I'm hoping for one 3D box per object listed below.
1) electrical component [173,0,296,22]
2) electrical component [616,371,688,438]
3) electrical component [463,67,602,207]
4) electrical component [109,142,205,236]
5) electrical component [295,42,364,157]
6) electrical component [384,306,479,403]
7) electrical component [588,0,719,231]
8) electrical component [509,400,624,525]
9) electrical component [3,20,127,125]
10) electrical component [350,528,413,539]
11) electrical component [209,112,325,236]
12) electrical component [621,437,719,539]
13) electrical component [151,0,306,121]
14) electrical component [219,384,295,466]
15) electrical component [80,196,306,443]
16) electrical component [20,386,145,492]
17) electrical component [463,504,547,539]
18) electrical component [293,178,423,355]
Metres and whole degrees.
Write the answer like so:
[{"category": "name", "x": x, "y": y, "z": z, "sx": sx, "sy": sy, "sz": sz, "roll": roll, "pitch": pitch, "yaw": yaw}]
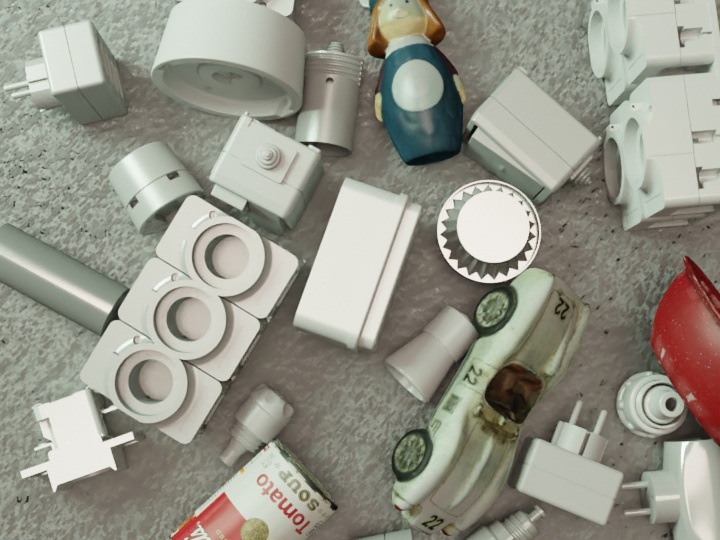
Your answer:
[{"category": "electrical component", "x": -0.091, "y": -0.211, "z": 0.799, "sx": 0.089, "sy": 0.055, "sz": 0.050, "roll": 8, "pitch": 83, "yaw": 0}, {"category": "electrical component", "x": 0.213, "y": 0.096, "z": 0.765, "sx": 0.048, "sy": 0.062, "sz": 0.048, "roll": 0, "pitch": 83, "yaw": -1}, {"category": "electrical component", "x": 0.126, "y": -0.088, "z": 0.786, "sx": 0.096, "sy": 0.061, "sz": 0.061, "roll": 42, "pitch": 84, "yaw": 4}, {"category": "electrical component", "x": -0.149, "y": -0.060, "z": 0.780, "sx": 0.055, "sy": 0.055, "sz": 0.047, "roll": -34, "pitch": 81, "yaw": -5}, {"category": "electrical component", "x": -0.022, "y": -0.128, "z": 0.796, "sx": 0.043, "sy": 0.043, "sz": 0.081, "roll": 7, "pitch": 83, "yaw": -1}, {"category": "electrical component", "x": 0.055, "y": 0.058, "z": 0.777, "sx": 0.044, "sy": 0.044, "sz": 0.065, "roll": 44, "pitch": 79, "yaw": 4}, {"category": "electrical component", "x": 0.212, "y": -0.129, "z": 0.771, "sx": 0.060, "sy": 0.105, "sz": 0.186, "roll": -5, "pitch": 83, "yaw": -2}, {"category": "electrical component", "x": 0.153, "y": 0.132, "z": 0.766, "sx": 0.066, "sy": 0.047, "sz": 0.076, "roll": 22, "pitch": 83, "yaw": 1}, {"category": "electrical component", "x": -0.216, "y": -0.136, "z": 0.772, "sx": 0.076, "sy": 0.083, "sz": 0.047, "roll": -14, "pitch": 84, "yaw": -3}, {"category": "electrical component", "x": 0.016, "y": 0.211, "z": 0.750, "sx": 0.047, "sy": 0.055, "sz": 0.055, "roll": -7, "pitch": 83, "yaw": 1}, {"category": "electrical component", "x": -0.066, "y": -0.065, "z": 0.761, "sx": 0.062, "sy": 0.096, "sz": 0.061, "roll": 28, "pitch": 87, "yaw": 2}, {"category": "electrical component", "x": 0.225, "y": 0.161, "z": 0.767, "sx": 0.079, "sy": 0.043, "sz": 0.077, "roll": -4, "pitch": 83, "yaw": -2}, {"category": "electrical component", "x": -0.090, "y": -0.155, "z": 0.769, "sx": 0.108, "sy": 0.108, "sz": 0.060, "roll": 9, "pitch": 77, "yaw": 0}, {"category": "electrical component", "x": -0.077, "y": 0.113, "z": 0.770, "sx": 0.035, "sy": 0.035, "sz": 0.061, "roll": 40, "pitch": 86, "yaw": 3}, {"category": "electrical component", "x": -0.116, "y": 0.034, "z": 0.756, "sx": 0.089, "sy": 0.062, "sz": 0.150, "roll": 31, "pitch": 90, "yaw": 3}, {"category": "electrical component", "x": -0.199, "y": 0.119, "z": 0.763, "sx": 0.081, "sy": 0.042, "sz": 0.063, "roll": -19, "pitch": 80, "yaw": -4}, {"category": "electrical component", "x": 0.099, "y": 0.195, "z": 0.761, "sx": 0.078, "sy": 0.040, "sz": 0.040, "roll": -39, "pitch": 85, "yaw": -6}, {"category": "electrical component", "x": 0.000, "y": 0.000, "z": 0.764, "sx": 0.057, "sy": 0.078, "sz": 0.113, "roll": 19, "pitch": 83, "yaw": 4}]
